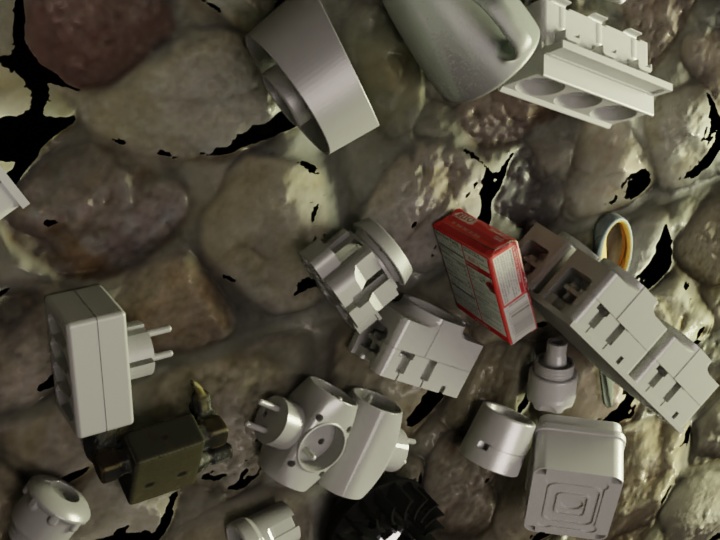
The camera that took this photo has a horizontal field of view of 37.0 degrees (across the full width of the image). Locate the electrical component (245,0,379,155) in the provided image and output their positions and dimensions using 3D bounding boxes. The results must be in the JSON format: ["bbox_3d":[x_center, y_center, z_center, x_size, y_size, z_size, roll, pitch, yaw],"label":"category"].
[{"bbox_3d":[-0.026,-0.124,0.674,0.064,0.099,0.099,-36,127,-6],"label":"electrical component"}]

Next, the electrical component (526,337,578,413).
[{"bbox_3d":[0.169,0.090,0.939,0.043,0.043,0.062,-12,117,-29],"label":"electrical component"}]

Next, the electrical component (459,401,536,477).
[{"bbox_3d":[0.120,0.144,0.926,0.055,0.055,0.047,18,98,-38],"label":"electrical component"}]

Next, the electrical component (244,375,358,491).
[{"bbox_3d":[-0.052,0.117,0.804,0.079,0.044,0.077,28,94,-40],"label":"electrical component"}]

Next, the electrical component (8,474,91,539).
[{"bbox_3d":[-0.215,0.172,0.721,0.048,0.048,0.062,32,98,-39],"label":"electrical component"}]

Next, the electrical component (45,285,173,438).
[{"bbox_3d":[-0.158,0.055,0.701,0.076,0.047,0.083,-13,119,-29],"label":"electrical component"}]

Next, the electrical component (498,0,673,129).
[{"bbox_3d":[0.162,-0.153,0.801,0.121,0.079,0.063,10,77,-37],"label":"electrical component"}]

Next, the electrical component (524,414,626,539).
[{"bbox_3d":[0.188,0.183,0.952,0.078,0.057,0.113,6,139,7],"label":"electrical component"}]

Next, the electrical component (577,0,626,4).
[{"bbox_3d":[0.165,-0.223,0.784,0.077,0.047,0.065,-42,129,-8],"label":"electrical component"}]

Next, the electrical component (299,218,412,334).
[{"bbox_3d":[0.000,0.000,0.775,0.057,0.058,0.078,-39,128,-8],"label":"electrical component"}]

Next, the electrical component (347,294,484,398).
[{"bbox_3d":[0.045,0.056,0.836,0.089,0.050,0.055,20,100,-38],"label":"electrical component"}]

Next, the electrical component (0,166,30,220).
[{"bbox_3d":[-0.254,-0.099,0.525,0.060,0.105,0.186,-39,128,-12],"label":"electrical component"}]

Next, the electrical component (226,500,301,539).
[{"bbox_3d":[-0.075,0.205,0.835,0.046,0.040,0.040,-23,123,-29],"label":"electrical component"}]

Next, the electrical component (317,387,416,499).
[{"bbox_3d":[0.012,0.140,0.858,0.079,0.043,0.077,17,102,-39],"label":"electrical component"}]

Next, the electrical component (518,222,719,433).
[{"bbox_3d":[0.207,0.045,0.882,0.060,0.105,0.186,-49,127,1],"label":"electrical component"}]
